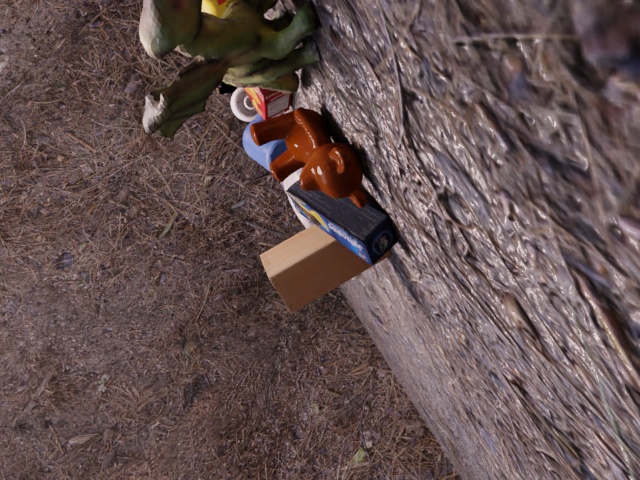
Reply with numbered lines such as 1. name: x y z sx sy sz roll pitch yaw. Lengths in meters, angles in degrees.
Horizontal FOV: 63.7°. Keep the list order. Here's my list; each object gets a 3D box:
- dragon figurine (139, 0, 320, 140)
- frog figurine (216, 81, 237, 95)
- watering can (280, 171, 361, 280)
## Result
1. dragon figurine: -0.123 -0.213 0.658 0.123 0.243 0.407 56 174 7
2. frog figurine: -0.275 -0.552 1.624 0.136 0.123 0.161 45 -130 -73
3. watering can: 0.004 -0.060 1.186 0.229 0.104 0.340 59 176 41
